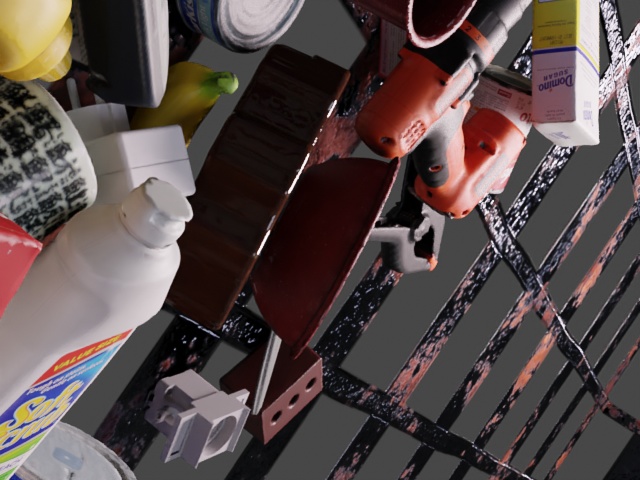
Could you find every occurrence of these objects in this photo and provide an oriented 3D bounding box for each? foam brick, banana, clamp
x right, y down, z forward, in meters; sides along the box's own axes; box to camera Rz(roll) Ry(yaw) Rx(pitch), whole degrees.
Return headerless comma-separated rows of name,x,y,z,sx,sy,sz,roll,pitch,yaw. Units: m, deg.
foam brick,-0.041,0.125,0.916,0.078,0.051,0.053,-41,149,-29
banana,-0.105,-0.030,0.621,0.037,0.069,0.198,20,118,-19
clamp,0.085,-0.027,0.979,0.120,0.039,0.171,-51,153,-3

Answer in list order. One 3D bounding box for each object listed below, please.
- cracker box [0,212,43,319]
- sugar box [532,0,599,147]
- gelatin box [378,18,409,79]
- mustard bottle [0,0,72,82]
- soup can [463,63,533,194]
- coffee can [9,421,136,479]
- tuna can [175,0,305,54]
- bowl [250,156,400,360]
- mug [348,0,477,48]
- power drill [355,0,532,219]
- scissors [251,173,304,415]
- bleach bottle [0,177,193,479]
cracker box,-0.221,0.048,0.390,0.214,0.164,0.072,-59,151,4
sugar box,0.216,-0.177,0.936,0.093,0.048,0.176,18,75,-62
gelatin box,0.079,-0.170,0.814,0.073,0.030,0.089,-41,150,-28
mustard bottle,-0.148,-0.115,0.409,0.058,0.096,0.191,-53,154,-8
soup can,0.157,-0.103,0.981,0.068,0.069,0.102,-14,131,-54
coffee can,-0.193,0.194,0.674,0.140,0.103,0.102,-59,154,5
tuna can,-0.042,-0.153,0.620,0.086,0.034,0.086,-40,149,-30
bowl,-0.005,0.001,0.749,0.162,0.055,0.162,-62,-177,5
mug,0.060,-0.183,0.706,0.093,0.082,0.117,-61,154,9
power drill,0.114,-0.111,0.844,0.184,0.057,0.187,-47,150,-6
scissors,-0.016,0.038,0.863,0.096,0.016,0.202,-26,130,-53
bleach bottle,-0.155,0.062,0.539,0.251,0.068,0.102,-45,162,24
